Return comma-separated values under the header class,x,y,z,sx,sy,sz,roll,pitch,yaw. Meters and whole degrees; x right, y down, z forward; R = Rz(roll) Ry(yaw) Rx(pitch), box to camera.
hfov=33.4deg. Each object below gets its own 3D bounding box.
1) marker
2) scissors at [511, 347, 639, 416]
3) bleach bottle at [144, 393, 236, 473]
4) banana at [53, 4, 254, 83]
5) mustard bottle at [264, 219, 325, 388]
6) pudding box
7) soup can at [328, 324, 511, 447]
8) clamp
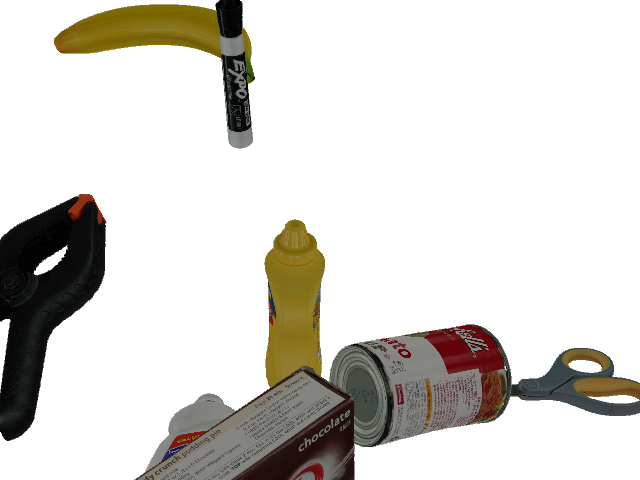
class,x,y,z,sx,sy,sz,roll,pitch,yaw
marker,-0.062,-0.121,0.773,0.020,0.121,0.020,-1,39,1
scissors,0.187,0.120,0.937,0.201,0.016,0.096,7,28,-4
bleach bottle,-0.111,0.208,0.900,0.102,0.068,0.251,-2,24,-1
banana,-0.142,-0.186,0.964,0.198,0.037,0.069,10,46,16
mustard bottle,-0.025,0.061,1.041,0.058,0.192,0.096,2,38,0
pudding box,-0.034,0.123,0.492,0.039,0.090,0.113,30,47,34
soup can,0.065,0.095,0.704,0.102,0.068,0.069,-5,3,-33
clamp,-0.201,0.039,0.677,0.120,0.171,0.039,15,-36,14
